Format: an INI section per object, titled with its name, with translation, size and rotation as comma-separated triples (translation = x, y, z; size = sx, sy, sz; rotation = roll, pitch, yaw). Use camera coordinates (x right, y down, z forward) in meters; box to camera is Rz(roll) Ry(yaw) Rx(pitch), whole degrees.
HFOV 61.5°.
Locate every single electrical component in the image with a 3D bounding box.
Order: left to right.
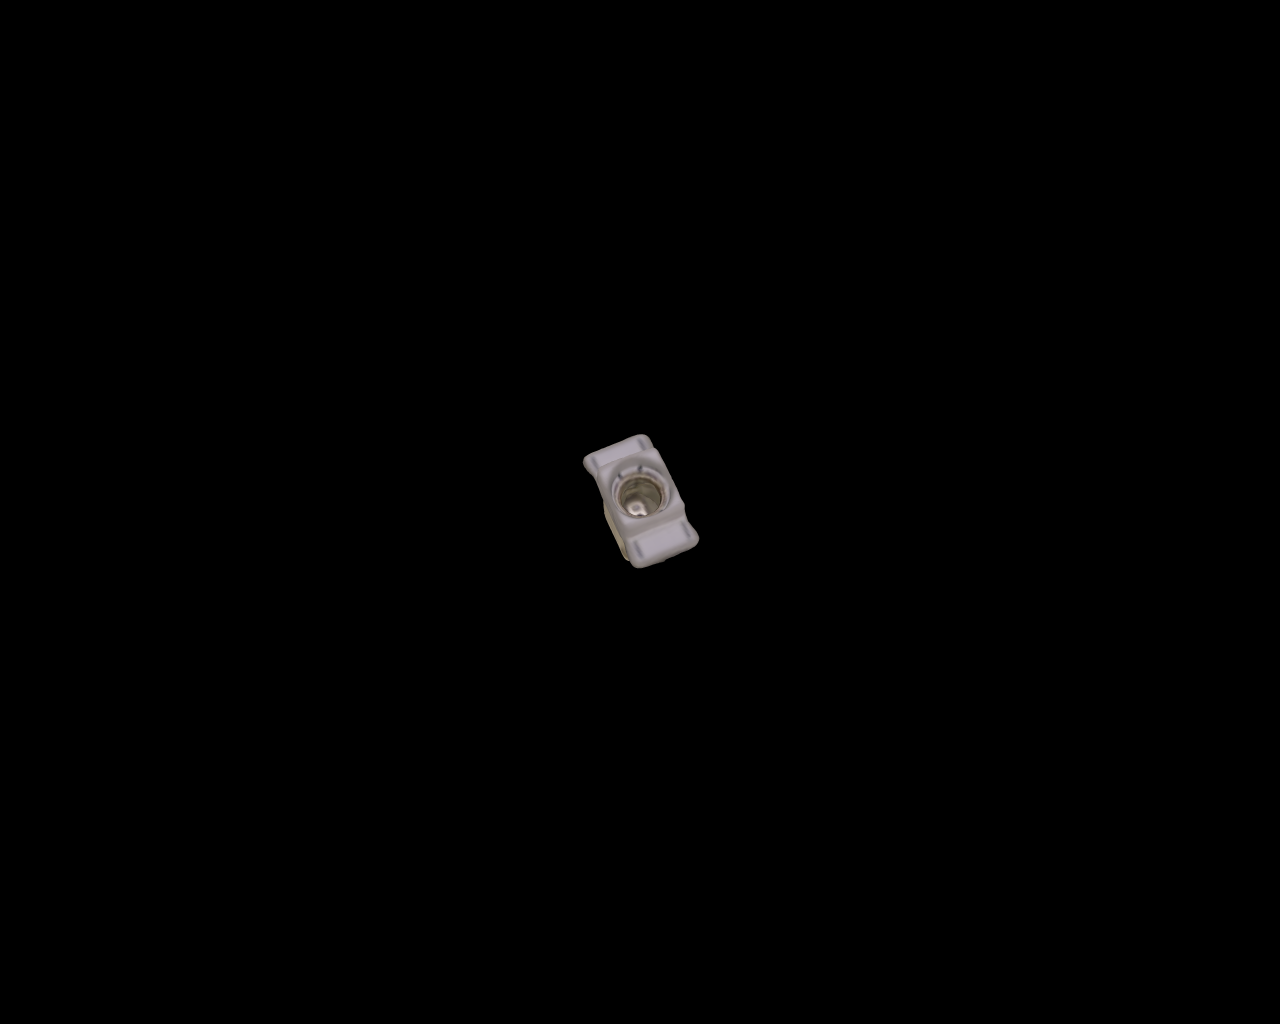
[electrical component]
translation = 0.001, -0.003, 0.650
size = 0.042, 0.081, 0.063
rotation = -20, -24, -9
